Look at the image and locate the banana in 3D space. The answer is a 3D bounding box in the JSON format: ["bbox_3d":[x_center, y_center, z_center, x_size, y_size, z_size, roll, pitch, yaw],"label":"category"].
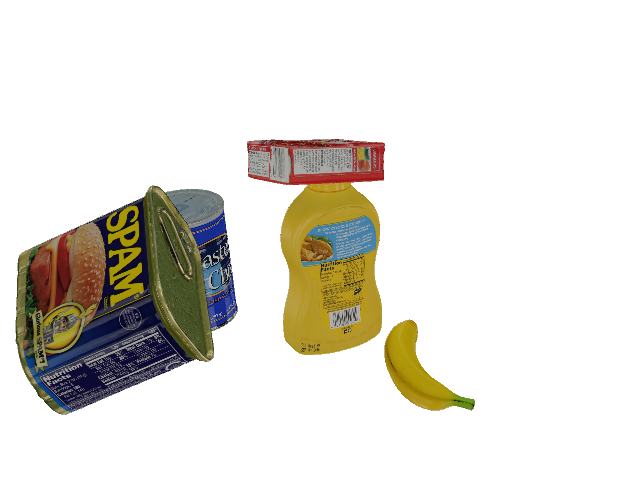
[{"bbox_3d":[0.109,0.146,1.239,0.069,0.037,0.198,8,22,-21],"label":"banana"}]

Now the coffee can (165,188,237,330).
[{"bbox_3d":[-0.154,0.024,1.236,0.103,0.140,0.103,-4,26,2],"label":"coffee can"}]

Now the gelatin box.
[{"bbox_3d":[-0.005,-0.058,0.768,0.073,0.030,0.089,-3,8,-22],"label":"gelatin box"}]

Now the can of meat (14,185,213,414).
[{"bbox_3d":[-0.108,0.031,0.554,0.084,0.102,0.057,-24,-47,9],"label":"can of meat"}]

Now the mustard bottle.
[{"bbox_3d":[0.010,0.008,0.999,0.096,0.192,0.058,-12,24,-23],"label":"mustard bottle"}]
